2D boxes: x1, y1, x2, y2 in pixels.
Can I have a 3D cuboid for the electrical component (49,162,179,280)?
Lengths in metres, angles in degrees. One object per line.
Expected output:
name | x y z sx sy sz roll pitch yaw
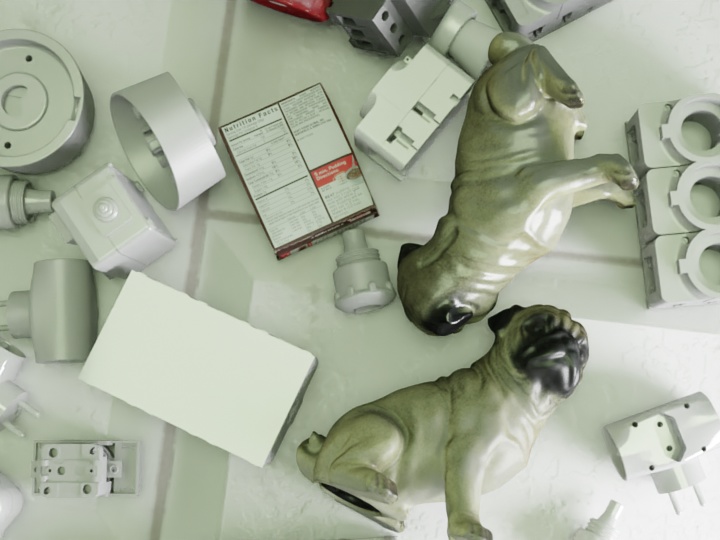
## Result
electrical component | -0.187 -0.034 0.805 0.061 0.096 0.061 -35 83 0

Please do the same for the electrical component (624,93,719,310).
electrical component | 0.258 -0.051 0.808 0.089 0.061 0.150 -5 82 1

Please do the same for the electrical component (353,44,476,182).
electrical component | 0.038 -0.123 0.832 0.056 0.050 0.089 39 85 6

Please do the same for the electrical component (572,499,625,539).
electrical component | 0.176 0.198 0.792 0.035 0.035 0.061 29 81 6

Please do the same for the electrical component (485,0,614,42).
electrical component | 0.180 -0.268 0.841 0.186 0.060 0.105 -28 82 -2

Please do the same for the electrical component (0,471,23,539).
electrical component | -0.301 0.191 0.798 0.054 0.059 0.095 39 85 6

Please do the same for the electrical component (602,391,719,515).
electrical component | 0.230 0.140 0.793 0.077 0.043 0.079 -20 83 -1

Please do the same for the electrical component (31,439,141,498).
electrical component | -0.207 0.148 0.798 0.081 0.064 0.042 -1 83 2

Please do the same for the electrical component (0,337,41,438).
electrical component | -0.281 0.097 0.817 0.079 0.044 0.077 34 85 6

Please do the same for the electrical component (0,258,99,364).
electrical component | -0.245 0.033 0.824 0.079 0.044 0.077 -4 82 1

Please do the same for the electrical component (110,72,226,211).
electrical component | -0.146 -0.098 0.814 0.064 0.099 0.099 -30 82 -8

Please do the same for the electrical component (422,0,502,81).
electrical component | 0.083 -0.180 0.841 0.055 0.045 0.045 37 85 7

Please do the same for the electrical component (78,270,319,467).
electrical component | -0.117 0.074 0.805 0.150 0.061 0.089 25 84 5

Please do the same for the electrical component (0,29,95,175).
electrical component | -0.260 -0.126 0.838 0.108 0.060 0.108 0 82 2

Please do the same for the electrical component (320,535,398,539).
electrical component | -0.044 0.245 0.780 0.150 0.061 0.089 -4 82 2

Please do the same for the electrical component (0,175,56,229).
electrical component | -0.270 -0.053 0.838 0.062 0.043 0.043 -1 82 1

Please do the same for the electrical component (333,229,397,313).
electrical component | 0.000 0.000 0.821 0.048 0.048 0.062 -11 75 1
